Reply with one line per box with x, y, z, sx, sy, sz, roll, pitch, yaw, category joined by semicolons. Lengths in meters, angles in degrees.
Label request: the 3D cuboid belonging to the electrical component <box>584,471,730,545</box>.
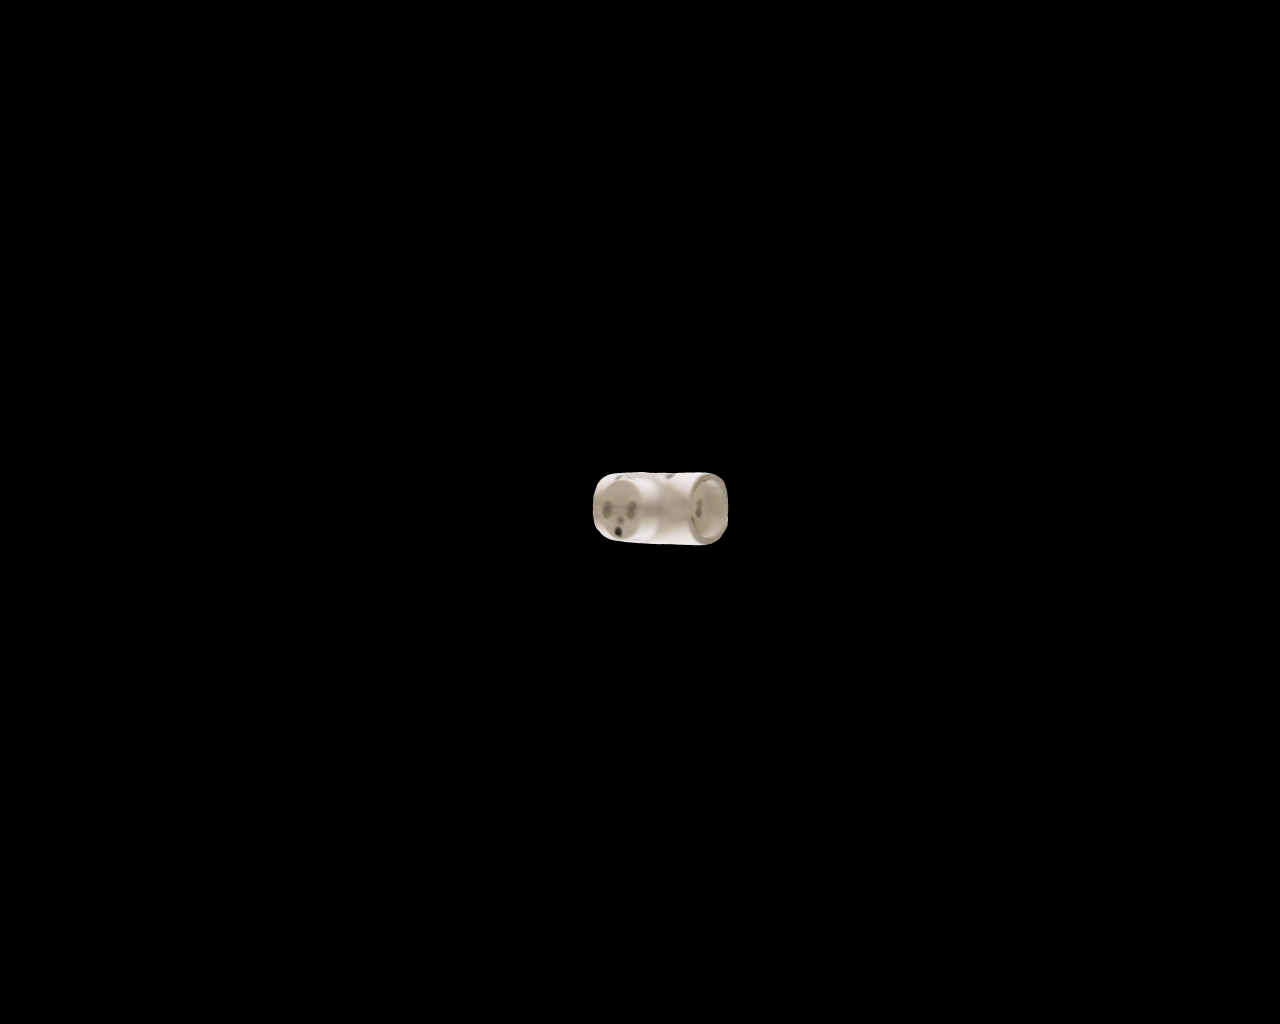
0.001;-0.003;0.650;0.077;0.044;0.079;2;3;40;electrical component
